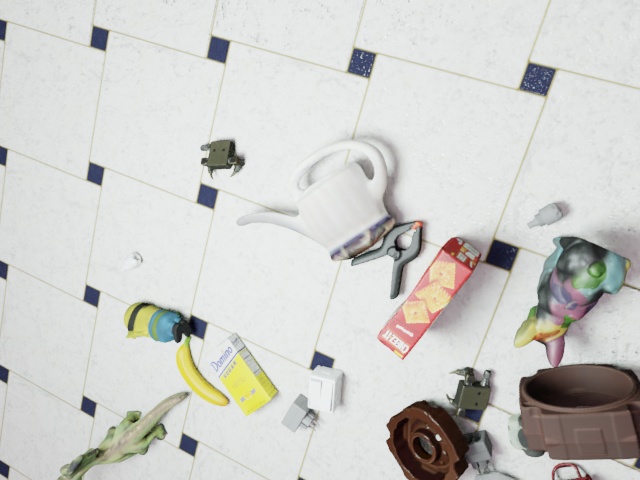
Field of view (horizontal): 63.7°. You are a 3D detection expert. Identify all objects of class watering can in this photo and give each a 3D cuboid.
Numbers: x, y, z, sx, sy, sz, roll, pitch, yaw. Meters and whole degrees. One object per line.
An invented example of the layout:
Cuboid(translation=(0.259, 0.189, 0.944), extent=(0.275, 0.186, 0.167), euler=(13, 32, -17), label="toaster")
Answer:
Cuboid(translation=(0.003, -0.053, 1.061), extent=(0.344, 0.105, 0.225), euler=(-33, 87, 21), label="watering can")

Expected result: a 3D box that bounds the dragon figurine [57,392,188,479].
Cuboid(translation=(-0.523, 0.521, 1.290), extent=(0.405, 0.244, 0.123), euler=(-44, 79, 24), label="dragon figurine")
